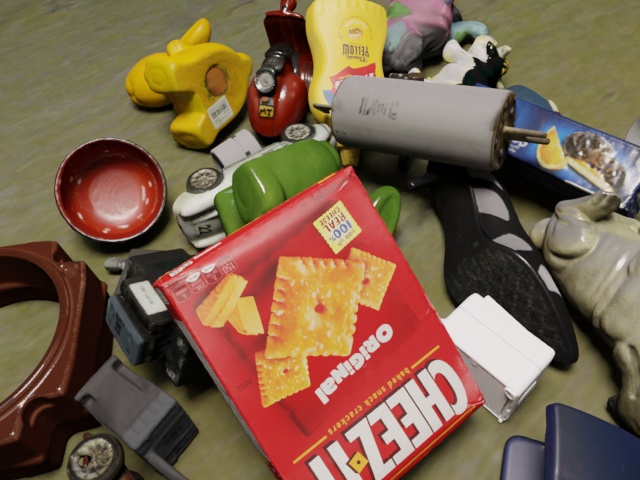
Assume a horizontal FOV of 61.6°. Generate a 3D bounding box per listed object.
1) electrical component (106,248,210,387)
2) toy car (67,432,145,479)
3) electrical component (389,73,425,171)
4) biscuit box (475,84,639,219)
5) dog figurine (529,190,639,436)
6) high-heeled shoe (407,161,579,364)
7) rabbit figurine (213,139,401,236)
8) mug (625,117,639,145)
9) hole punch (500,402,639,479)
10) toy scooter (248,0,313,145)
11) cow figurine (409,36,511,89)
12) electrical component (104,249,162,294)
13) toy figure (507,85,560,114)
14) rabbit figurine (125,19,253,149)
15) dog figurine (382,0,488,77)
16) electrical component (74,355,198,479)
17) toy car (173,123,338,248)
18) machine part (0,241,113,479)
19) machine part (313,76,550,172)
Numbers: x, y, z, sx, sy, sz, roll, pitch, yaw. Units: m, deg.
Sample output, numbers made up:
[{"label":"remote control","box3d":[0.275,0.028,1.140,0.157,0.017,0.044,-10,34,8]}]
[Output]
[{"label":"electrical component","box3d":[-0.114,0.061,0.478,0.134,0.058,0.115,-10,42,-41]},{"label":"toy car","box3d":[-0.113,0.215,0.368,0.202,0.089,0.053,36,59,27]},{"label":"electrical component","box3d":[0.099,-0.142,0.629,0.045,0.102,0.078,12,43,17]},{"label":"biscuit box","box3d":[0.234,-0.092,0.553,0.203,0.062,0.059,36,96,35]},{"label":"dog figurine","box3d":[0.251,0.067,0.461,0.172,0.121,0.190,-1,65,57]},{"label":"high-heeled shoe","box3d":[0.184,0.002,0.540,0.145,0.086,0.249,-16,64,-44]},{"label":"rabbit figurine","box3d":[-0.001,-0.002,0.521,0.159,0.121,0.170,-27,88,-36]},{"label":"mug","box3d":[0.405,-0.093,0.571,0.107,0.080,0.110,-7,46,-13]},{"label":"hole punch","box3d":[0.190,0.186,0.369,0.116,0.092,0.142,14,51,10]},{"label":"toy scooter","box3d":[-0.045,-0.218,0.673,0.075,0.135,0.184,10,55,11]},{"label":"cow figurine","box3d":[0.192,-0.204,0.676,0.167,0.068,0.098,-40,51,-23]},{"label":"electrical component","box3d":[-0.182,0.040,0.554,0.094,0.021,0.063,4,53,8]},{"label":"toy figure","box3d":[0.259,-0.116,0.616,0.058,0.064,0.154,7,46,-41]},{"label":"rabbit figurine","box3d":[-0.182,-0.215,0.700,0.173,0.121,0.162,10,58,37]},{"label":"dog figurine","box3d":[0.116,-0.305,0.748,0.219,0.108,0.192,-26,55,-12]},{"label":"electrical component","box3d":[-0.132,0.151,0.430,0.119,0.074,0.048,24,58,26]},{"label":"toy car","box3d":[-0.064,-0.062,0.591,0.202,0.073,0.056,-29,52,-17]},{"label":"machine part","box3d":[-0.298,0.103,0.476,0.201,0.087,0.201,-9,53,-2]},{"label":"machine part","box3d":[0.100,-0.119,0.536,0.244,0.079,0.079,16,55,27]}]
